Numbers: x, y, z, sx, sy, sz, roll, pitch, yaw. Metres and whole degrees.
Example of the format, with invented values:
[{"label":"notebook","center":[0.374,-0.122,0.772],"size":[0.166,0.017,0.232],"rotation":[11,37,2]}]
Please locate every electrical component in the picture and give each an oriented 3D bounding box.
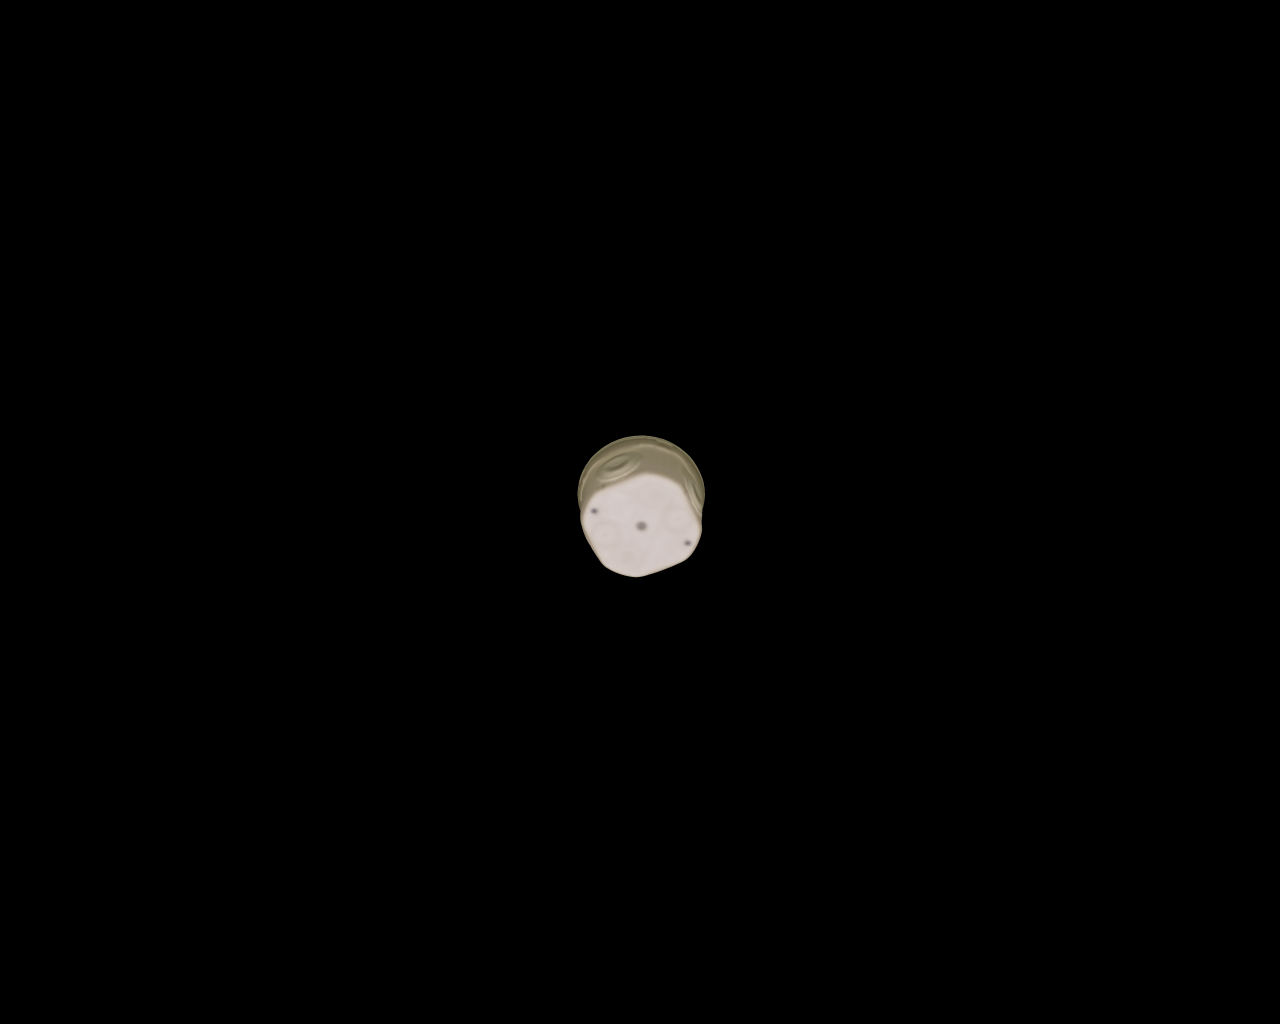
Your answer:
[{"label":"electrical component","center":[0.001,-0.003,0.650],"size":[0.080,0.080,0.051],"rotation":[0,27,0]}]
